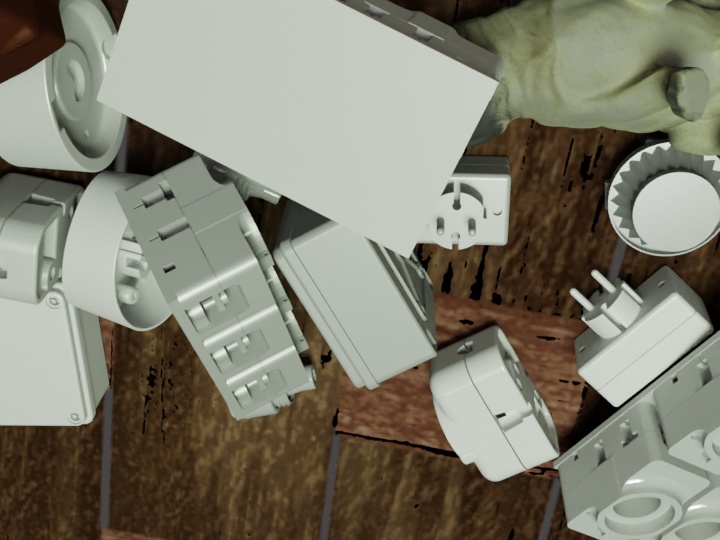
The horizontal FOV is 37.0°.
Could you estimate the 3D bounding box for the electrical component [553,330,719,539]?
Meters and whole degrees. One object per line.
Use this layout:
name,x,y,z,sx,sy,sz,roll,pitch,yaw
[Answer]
electrical component,0.229,0.119,0.697,0.105,0.060,0.186,24,130,-22

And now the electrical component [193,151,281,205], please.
electrical component,-0.079,-0.060,0.691,0.061,0.035,0.035,25,115,-9

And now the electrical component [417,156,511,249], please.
electrical component,0.060,-0.037,0.666,0.066,0.076,0.047,2,114,4

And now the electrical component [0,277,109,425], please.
electrical component,-0.239,0.049,0.744,0.109,0.056,0.108,0,115,5

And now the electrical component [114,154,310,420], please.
electrical component,-0.082,0.012,0.655,0.062,0.089,0.150,-27,147,-7

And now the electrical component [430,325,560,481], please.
electrical component,0.089,0.094,0.737,0.059,0.053,0.095,-26,110,16

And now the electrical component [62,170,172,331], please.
electrical component,-0.146,-0.014,0.686,0.064,0.099,0.099,15,116,5

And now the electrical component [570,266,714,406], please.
electrical component,0.171,0.031,0.705,0.076,0.047,0.083,42,112,-11

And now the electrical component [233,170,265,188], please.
electrical component,-0.073,-0.103,0.656,0.095,0.059,0.054,41,112,-13

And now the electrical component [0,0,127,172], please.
electrical component,-0.188,-0.111,0.639,0.060,0.108,0.108,-1,115,12

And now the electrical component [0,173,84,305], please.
electrical component,-0.220,-0.023,0.687,0.059,0.095,0.053,11,115,0

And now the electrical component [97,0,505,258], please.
electrical component,-0.030,-0.102,0.572,0.186,0.060,0.105,27,117,2

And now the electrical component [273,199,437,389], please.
electrical component,0.000,0.000,0.672,0.056,0.108,0.108,-27,110,13

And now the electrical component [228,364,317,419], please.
electrical component,-0.062,0.079,0.750,0.062,0.043,0.043,-10,114,8
